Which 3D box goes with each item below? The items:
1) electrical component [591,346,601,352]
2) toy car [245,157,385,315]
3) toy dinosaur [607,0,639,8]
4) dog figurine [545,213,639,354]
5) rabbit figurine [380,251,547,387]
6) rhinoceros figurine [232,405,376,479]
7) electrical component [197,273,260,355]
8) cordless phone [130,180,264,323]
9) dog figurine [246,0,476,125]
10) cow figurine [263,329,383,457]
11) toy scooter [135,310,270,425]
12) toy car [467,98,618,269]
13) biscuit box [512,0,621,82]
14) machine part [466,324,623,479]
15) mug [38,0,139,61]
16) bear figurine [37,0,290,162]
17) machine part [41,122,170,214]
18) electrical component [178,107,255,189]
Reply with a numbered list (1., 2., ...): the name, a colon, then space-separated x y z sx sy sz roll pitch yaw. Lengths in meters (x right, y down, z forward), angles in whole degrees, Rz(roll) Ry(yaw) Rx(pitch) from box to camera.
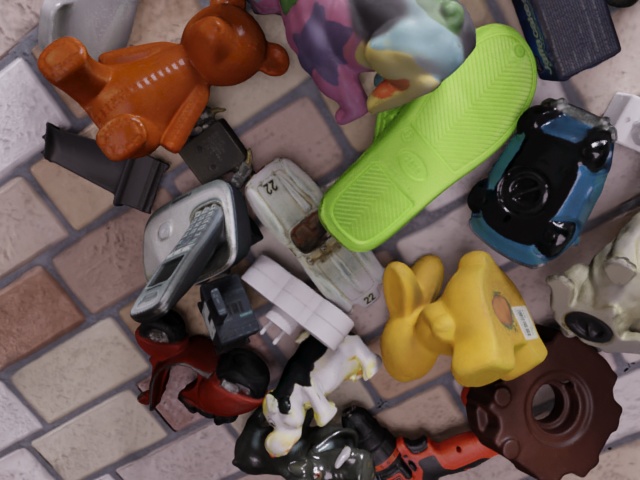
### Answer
1. electrical component: 0.325 0.088 0.629 0.063 0.021 0.094 -26 105 27
2. toy car: -0.001 -0.002 0.603 0.073 0.056 0.201 -40 102 1
3. toy dinosaur: 0.254 -0.306 0.404 0.105 0.199 0.470 -17 115 2
4. dog figurine: 0.338 0.013 0.568 0.121 0.190 0.172 44 152 -4
5. rabbit figurine: 0.125 0.094 0.584 0.173 0.122 0.162 -39 70 42
6. rhinoceros figurine: -0.022 0.260 0.662 0.191 0.112 0.073 -3 110 28
7. electrical component: -0.104 0.079 0.604 0.048 0.119 0.075 -18 70 -24
8. cordless phone: -0.152 0.029 0.552 0.147 0.184 0.088 -20 116 31
9. dog figurine: 0.013 -0.219 0.472 0.108 0.192 0.219 -48 112 -23
10. cow figurine: -0.016 0.169 0.635 0.167 0.068 0.098 -40 86 -19
11. toy scooter: -0.161 0.178 0.677 0.184 0.075 0.135 31 109 -4
12. toy car: 0.232 -0.058 0.549 0.109 0.103 0.161 35 116 31
13. biscuit box: 0.212 -0.252 0.504 0.063 0.059 0.202 -24 106 11
14. machine part: 0.263 0.189 0.624 0.179 0.056 0.179 1 87 -14
15. mug: -0.236 -0.202 0.535 0.081 0.110 0.107 22 122 -3
16. bear figurine: -0.131 -0.162 0.507 0.196 0.132 0.120 -34 92 -1
17. machine part: -0.247 -0.085 0.610 0.139 0.039 0.084 26 115 -7
18. electrical component: -0.116 -0.100 0.590 0.078 0.045 0.102 -26 106 11
